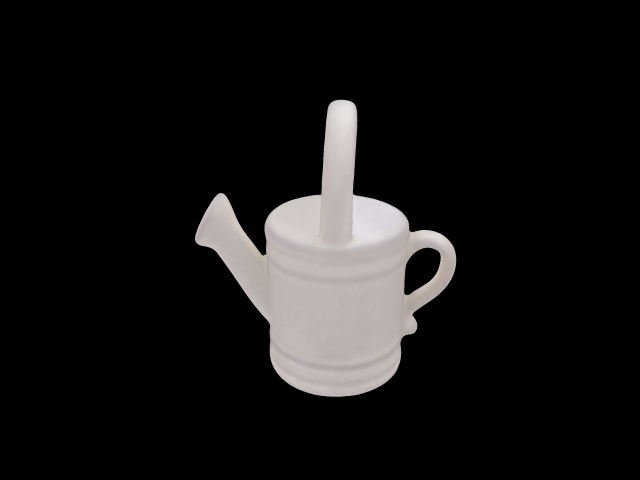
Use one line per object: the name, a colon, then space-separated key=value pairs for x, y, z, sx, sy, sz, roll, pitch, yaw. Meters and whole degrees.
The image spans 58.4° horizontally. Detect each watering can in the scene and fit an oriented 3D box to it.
watering can: x=0.004 y=0.002 z=0.398 sx=0.173 sy=0.194 sz=0.100 roll=-7 pitch=26 yaw=-15
